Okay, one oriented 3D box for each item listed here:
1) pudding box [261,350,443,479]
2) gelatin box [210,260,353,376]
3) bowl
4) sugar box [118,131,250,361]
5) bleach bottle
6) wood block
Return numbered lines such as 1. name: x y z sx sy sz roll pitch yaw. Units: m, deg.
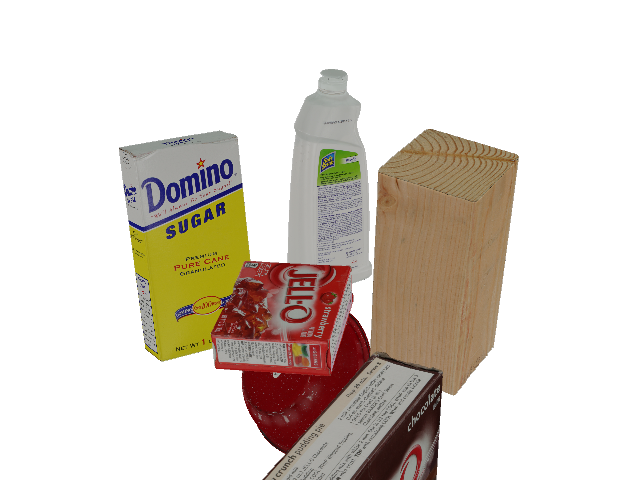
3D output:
1. pudding box: 0.013 0.115 0.457 0.039 0.090 0.113 16 35 24
2. gelatin box: -0.022 0.046 0.671 0.073 0.030 0.089 3 31 11
3. bowl: -0.027 0.135 1.078 0.162 0.162 0.055 0 -16 40
4. sugar box: -0.108 0.003 0.887 0.093 0.176 0.048 -14 20 -27
5. bleach bottle: 0.015 -0.070 1.208 0.102 0.251 0.068 -14 31 -31
6. wood block: 0.105 0.020 0.937 0.091 0.206 0.090 20 39 26
